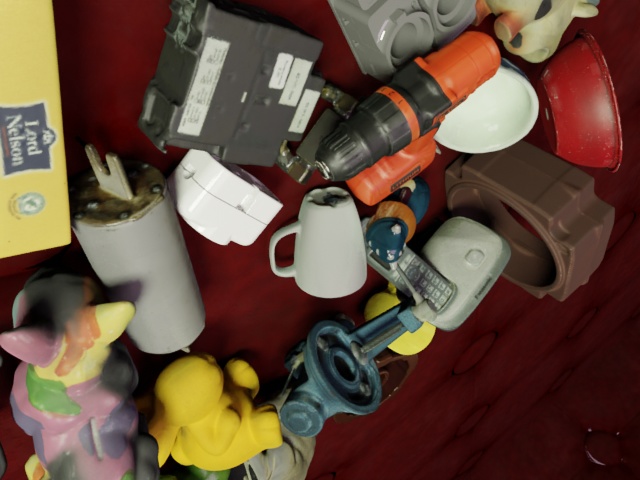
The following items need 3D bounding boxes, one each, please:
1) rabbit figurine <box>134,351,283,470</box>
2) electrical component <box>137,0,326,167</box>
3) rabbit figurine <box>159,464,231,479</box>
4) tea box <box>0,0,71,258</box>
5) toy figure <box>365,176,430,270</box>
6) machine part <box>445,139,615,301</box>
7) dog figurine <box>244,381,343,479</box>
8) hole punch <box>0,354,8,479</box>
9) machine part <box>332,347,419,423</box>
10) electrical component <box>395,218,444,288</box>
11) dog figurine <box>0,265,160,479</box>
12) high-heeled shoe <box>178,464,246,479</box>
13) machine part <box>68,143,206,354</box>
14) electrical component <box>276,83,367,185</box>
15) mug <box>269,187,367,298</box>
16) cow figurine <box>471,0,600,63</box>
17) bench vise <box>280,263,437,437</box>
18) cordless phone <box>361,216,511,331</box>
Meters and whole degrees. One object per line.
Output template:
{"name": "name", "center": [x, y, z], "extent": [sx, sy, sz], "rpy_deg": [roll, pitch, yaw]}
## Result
{"name": "rabbit figurine", "center": [-0.139, 0.183, 0.602], "extent": [0.162, 0.122, 0.173], "rpy_deg": [-20, 143, -8]}
{"name": "electrical component", "center": [-0.061, -0.120, 0.420], "extent": [0.134, 0.058, 0.114], "rpy_deg": [1, 126, -45]}
{"name": "rabbit figurine", "center": [-0.166, 0.323, 0.682], "extent": [0.170, 0.121, 0.159], "rpy_deg": [-38, 110, -50]}
{"name": "tea box", "center": [-0.208, -0.071, 0.313], "extent": [0.098, 0.068, 0.169], "rpy_deg": [-16, 134, -33]}
{"name": "toy figure", "center": [0.087, -0.023, 0.611], "extent": [0.064, 0.058, 0.154], "rpy_deg": [65, 34, -21]}
{"name": "machine part", "center": [0.264, -0.026, 0.708], "extent": [0.087, 0.201, 0.201], "rpy_deg": [-39, 144, -13]}
{"name": "dog figurine", "center": [-0.021, 0.266, 0.750], "extent": [0.190, 0.172, 0.121], "rpy_deg": [-16, 146, -25]}
{"name": "hole punch", "center": [-0.318, 0.142, 0.416], "extent": [0.142, 0.092, 0.115], "rpy_deg": [-15, 105, -31]}
{"name": "machine part", "center": [0.082, 0.232, 0.910], "extent": [0.179, 0.056, 0.179], "rpy_deg": [-25, 140, -23]}
{"name": "electrical component", "center": [0.147, 0.034, 0.769], "extent": [0.119, 0.048, 0.074], "rpy_deg": [-38, 126, -11]}
{"name": "dog figurine", "center": [-0.192, 0.128, 0.434], "extent": [0.108, 0.192, 0.219], "rpy_deg": [-13, 152, -28]}
{"name": "high-heeled shoe", "center": [-0.150, 0.365, 0.826], "extent": [0.249, 0.086, 0.145], "rpy_deg": [-6, 164, -19]}
{"name": "machine part", "center": [-0.149, 0.021, 0.455], "extent": [0.079, 0.079, 0.243], "rpy_deg": [-28, 142, -22]}
{"name": "electrical component", "center": [0.002, -0.102, 0.514], "extent": [0.102, 0.045, 0.078], "rpy_deg": [-54, 172, 16]}
{"name": "mug", "center": [-0.001, -0.002, 0.588], "extent": [0.110, 0.081, 0.107], "rpy_deg": [-3, 122, -6]}
{"name": "cow figurine", "center": [0.213, -0.261, 0.535], "extent": [0.127, 0.086, 0.194], "rpy_deg": [-36, 143, -2]}
{"name": "bench vise", "center": [0.048, 0.132, 0.662], "extent": [0.240, 0.129, 0.223], "rpy_deg": [-40, 174, 27]}
{"name": "cordless phone", "center": [0.134, 0.012, 0.688], "extent": [0.146, 0.184, 0.089], "rpy_deg": [-51, -171, -6]}
